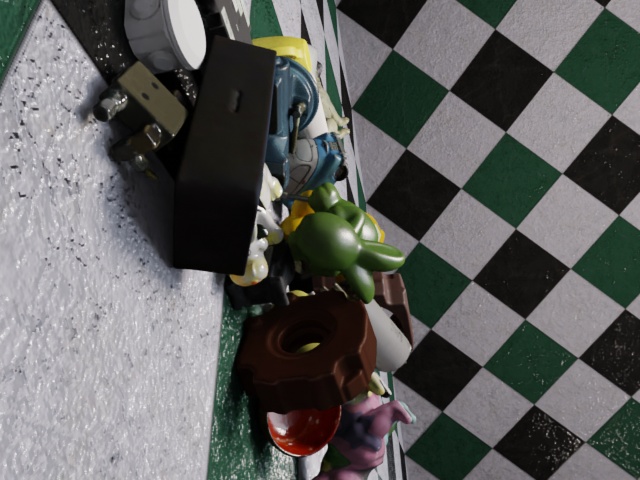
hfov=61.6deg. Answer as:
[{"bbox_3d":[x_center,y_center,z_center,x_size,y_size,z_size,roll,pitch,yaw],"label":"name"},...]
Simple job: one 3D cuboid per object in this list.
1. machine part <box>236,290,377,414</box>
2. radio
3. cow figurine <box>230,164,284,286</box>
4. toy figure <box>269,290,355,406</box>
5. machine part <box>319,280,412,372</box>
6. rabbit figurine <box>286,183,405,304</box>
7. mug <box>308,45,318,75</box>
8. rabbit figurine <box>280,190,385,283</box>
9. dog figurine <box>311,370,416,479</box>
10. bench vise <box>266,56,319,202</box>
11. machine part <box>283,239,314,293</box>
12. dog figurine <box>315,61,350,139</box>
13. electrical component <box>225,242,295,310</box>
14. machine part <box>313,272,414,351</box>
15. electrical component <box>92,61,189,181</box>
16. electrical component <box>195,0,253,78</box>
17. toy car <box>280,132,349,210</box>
[{"bbox_3d":[-0.016,0.130,0.655,0.179,0.179,0.056,-82,159,-58],"label":"machine part"},{"bbox_3d":[-0.092,-0.084,0.535,0.131,0.073,0.230,110,-13,-48],"label":"radio"},{"bbox_3d":[-0.090,-0.032,0.638,0.098,0.068,0.167,63,18,-48],"label":"cow figurine"},{"bbox_3d":[-0.012,0.158,0.782,0.089,0.082,0.180,-5,70,-47],"label":"toy figure"},{"bbox_3d":[0.078,0.143,0.874,0.243,0.079,0.079,49,28,-34],"label":"machine part"},{"bbox_3d":[0.020,0.012,0.701,0.159,0.121,0.170,40,9,8],"label":"rabbit figurine"},{"bbox_3d":[-0.047,-0.339,1.094,0.109,0.081,0.107,5,86,-84],"label":"mug"},{"bbox_3d":[-0.002,-0.003,0.881,0.162,0.173,0.122,40,67,-53],"label":"rabbit figurine"},{"bbox_3d":[0.036,0.312,0.848,0.192,0.219,0.108,45,-5,18],"label":"dog figurine"},{"bbox_3d":[-0.058,-0.182,0.809,0.241,0.129,0.223,-78,161,-52],"label":"bench vise"},{"bbox_3d":[-0.036,0.066,0.856,0.039,0.084,0.138,-32,128,-36],"label":"machine part"},{"bbox_3d":[-0.027,-0.301,1.187,0.190,0.121,0.172,59,17,-30],"label":"dog figurine"},{"bbox_3d":[-0.070,0.033,0.683,0.119,0.075,0.047,-78,159,-51],"label":"electrical component"},{"bbox_3d":[0.064,0.144,0.984,0.087,0.201,0.201,-91,168,-48],"label":"machine part"},{"bbox_3d":[-0.147,-0.100,0.450,0.078,0.045,0.102,42,29,-30],"label":"electrical component"},{"bbox_3d":[-0.124,-0.259,0.656,0.134,0.058,0.114,-87,167,-50],"label":"electrical component"},{"bbox_3d":[-0.030,-0.115,0.911,0.103,0.161,0.109,11,50,-36],"label":"toy car"}]
